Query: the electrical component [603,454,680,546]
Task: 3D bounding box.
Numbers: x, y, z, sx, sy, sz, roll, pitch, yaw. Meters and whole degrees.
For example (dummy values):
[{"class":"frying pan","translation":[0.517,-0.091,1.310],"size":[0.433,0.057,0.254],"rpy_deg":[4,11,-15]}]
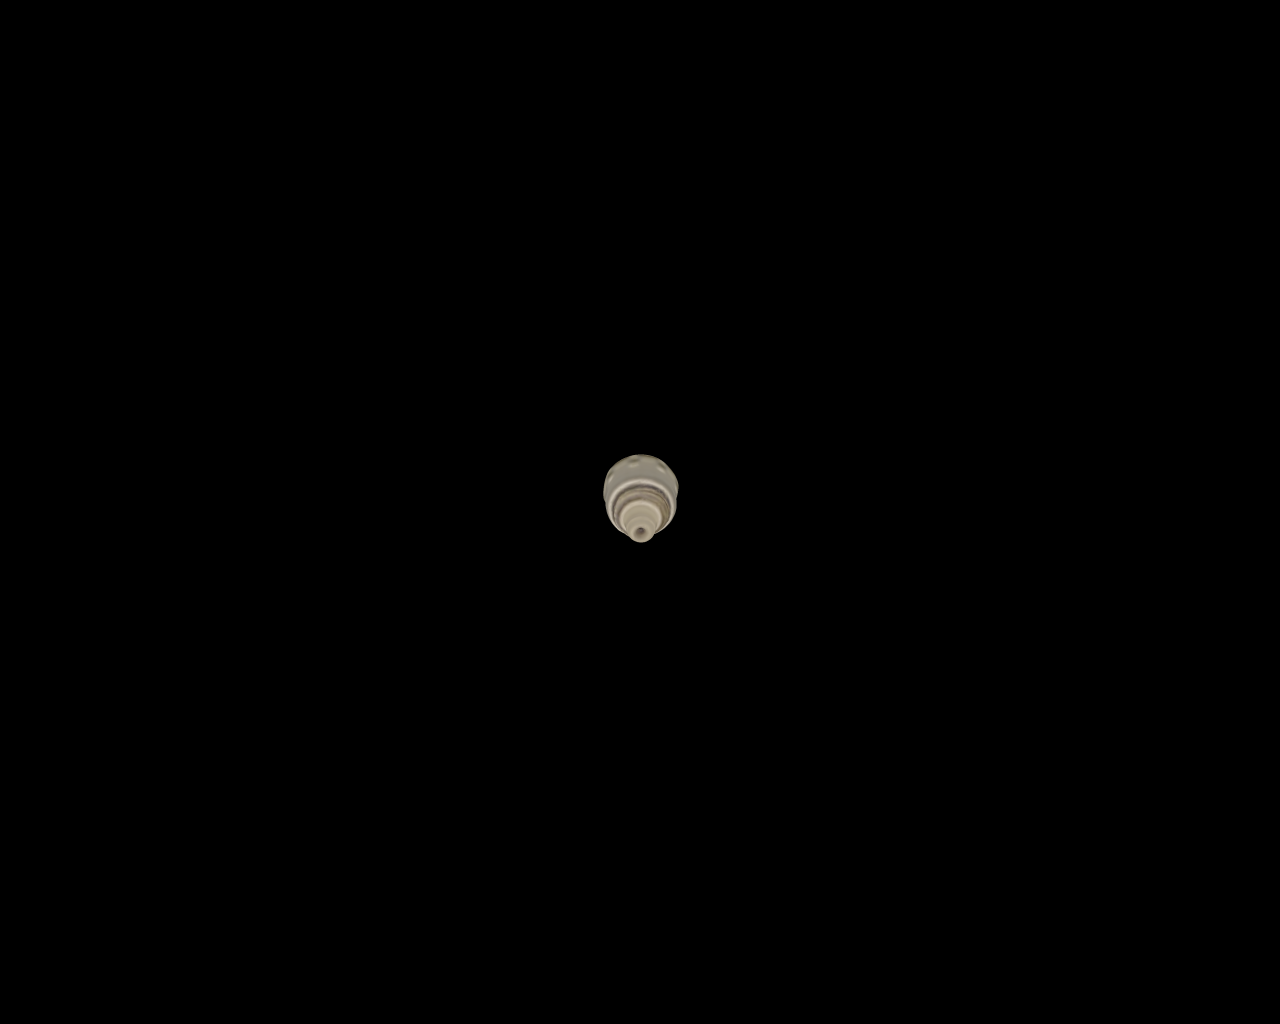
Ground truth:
[{"class":"electrical component","translation":[0.001,-0.003,0.650],"size":[0.048,0.048,0.062],"rpy_deg":[0,30,0]}]
